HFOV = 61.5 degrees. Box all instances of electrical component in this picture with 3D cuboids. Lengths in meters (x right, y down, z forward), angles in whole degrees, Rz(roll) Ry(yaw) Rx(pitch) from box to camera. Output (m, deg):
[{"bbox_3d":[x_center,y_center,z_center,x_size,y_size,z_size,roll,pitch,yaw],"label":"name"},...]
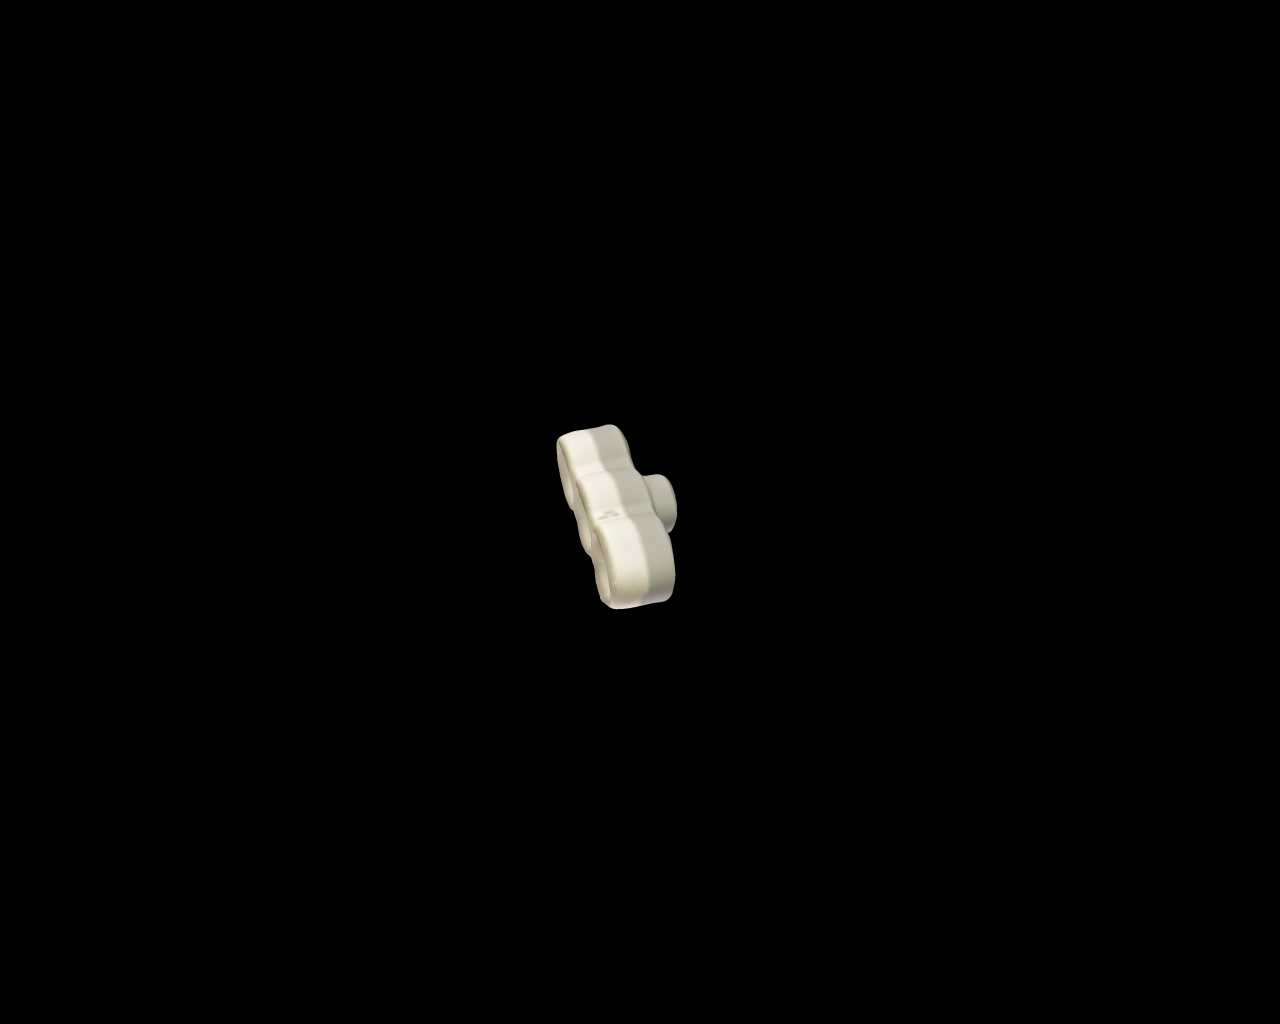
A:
[{"bbox_3d":[0.001,-0.003,0.650,0.074,0.052,0.138,-11,43,-12],"label":"electrical component"}]
